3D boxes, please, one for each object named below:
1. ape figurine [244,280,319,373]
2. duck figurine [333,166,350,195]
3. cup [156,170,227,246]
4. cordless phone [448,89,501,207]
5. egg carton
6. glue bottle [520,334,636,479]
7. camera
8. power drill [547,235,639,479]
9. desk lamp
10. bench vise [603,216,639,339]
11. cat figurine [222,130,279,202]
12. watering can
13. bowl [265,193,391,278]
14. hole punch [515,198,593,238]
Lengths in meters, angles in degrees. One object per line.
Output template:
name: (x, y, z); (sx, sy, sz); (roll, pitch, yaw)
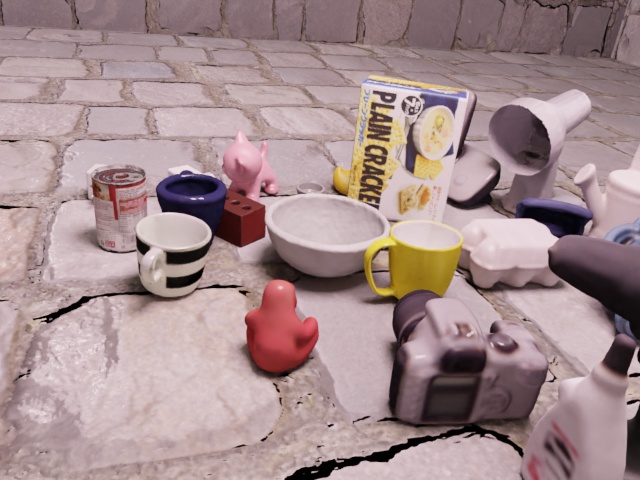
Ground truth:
ape figurine: (-0.041, 0.082, 0.586); (0.077, 0.092, 0.076); (15, 29, 17)
duck figurine: (0.077, -0.124, 1.010); (0.104, 0.086, 0.077); (6, 28, -1)
cup: (-0.177, -0.038, 0.783); (0.092, 0.095, 0.117); (-5, 30, -20)
cordless phone: (0.260, -0.165, 1.019); (0.094, 0.185, 0.147); (-10, 32, -28)
egg carton: (0.267, 0.018, 0.798); (0.150, 0.069, 0.107); (-1, 29, -14)
glue bottle: (0.203, 0.142, 0.435); (0.037, 0.173, 0.078); (-4, 29, -18)
camera: (0.135, 0.102, 0.576); (0.143, 0.101, 0.136); (1, 28, -9)
power drill: (0.284, 0.107, 0.482); (0.229, 0.208, 0.075); (9, 28, 6)
desk lamp: (0.376, -0.144, 0.974); (0.204, 0.214, 0.117); (-16, 35, -36)
bench vise: (0.413, -0.011, 0.721); (0.121, 0.220, 0.207); (8, 28, 4)
cat figurine: (-0.115, -0.122, 0.931); (0.067, 0.118, 0.128); (16, 29, 18)
watering can: (0.486, -0.074, 0.884); (0.173, 0.194, 0.100); (-1, 28, -13)
bowl: (0.007, 0.003, 0.766); (0.167, 0.075, 0.167); (5, 28, -2)
hole punch: (0.355, -0.033, 0.890); (0.108, 0.091, 0.101); (12, 28, 11)
